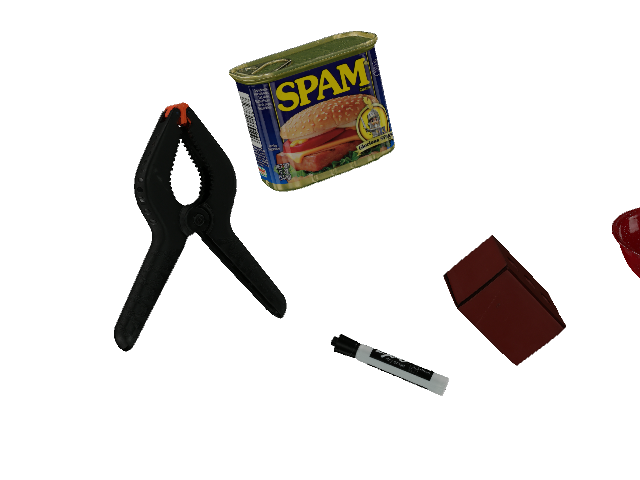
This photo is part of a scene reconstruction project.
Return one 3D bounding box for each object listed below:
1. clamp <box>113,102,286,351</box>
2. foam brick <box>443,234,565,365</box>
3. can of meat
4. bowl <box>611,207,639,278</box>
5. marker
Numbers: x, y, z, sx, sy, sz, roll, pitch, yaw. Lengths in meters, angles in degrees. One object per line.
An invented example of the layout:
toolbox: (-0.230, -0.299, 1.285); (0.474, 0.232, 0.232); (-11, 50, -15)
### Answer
clamp: (-0.104, -0.014, 0.935); (0.164, 0.210, 0.036); (-2, 1, -33)
foam brick: (0.142, 0.047, 0.825); (0.078, 0.051, 0.053); (43, 16, -24)
can of meat: (-0.003, -0.090, 0.741); (0.102, 0.084, 0.058); (-21, 22, -18)
bowl: (0.395, 0.017, 1.153); (0.162, 0.055, 0.162); (0, 26, 0)
marker: (0.067, 0.121, 1.049); (0.121, 0.020, 0.020); (21, 5, 14)
